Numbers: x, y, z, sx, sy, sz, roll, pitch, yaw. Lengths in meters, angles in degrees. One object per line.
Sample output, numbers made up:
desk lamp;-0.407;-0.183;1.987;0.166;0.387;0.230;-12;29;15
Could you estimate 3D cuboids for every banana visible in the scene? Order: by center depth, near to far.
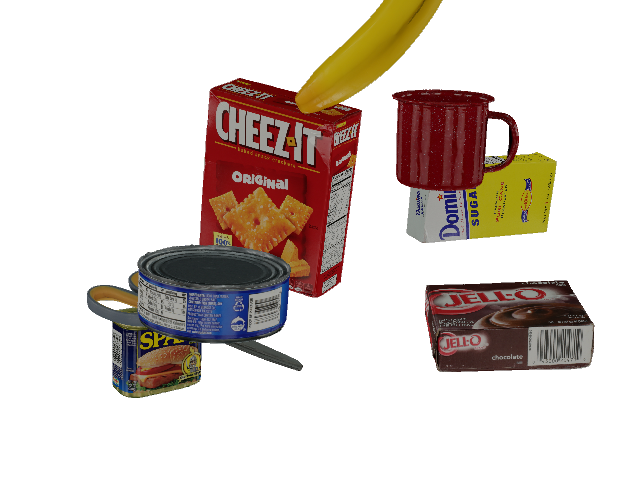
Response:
banana;0.052;-0.169;0.798;0.070;0.197;0.037;4;-34;45

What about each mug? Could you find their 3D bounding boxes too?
mug;0.123;-0.092;0.979;0.117;0.081;0.093;4;15;13

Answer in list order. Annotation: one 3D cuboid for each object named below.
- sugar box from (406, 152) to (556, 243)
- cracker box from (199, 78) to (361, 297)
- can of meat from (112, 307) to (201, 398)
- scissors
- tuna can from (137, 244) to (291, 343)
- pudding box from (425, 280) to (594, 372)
sugar box;0.190;-0.051;1.254;0.176;0.093;0.048;-7;21;-26
cracker box;-0.051;-0.059;1.210;0.164;0.214;0.072;18;27;24
can of meat;-0.177;0.118;1.162;0.101;0.084;0.058;-8;18;-36
scissors;-0.100;0.063;0.914;0.202;0.016;0.096;13;26;10
tuna can;-0.060;0.029;0.601;0.086;0.034;0.086;4;14;-1
pudding box;0.136;0.062;0.790;0.113;0.039;0.090;0;19;1
